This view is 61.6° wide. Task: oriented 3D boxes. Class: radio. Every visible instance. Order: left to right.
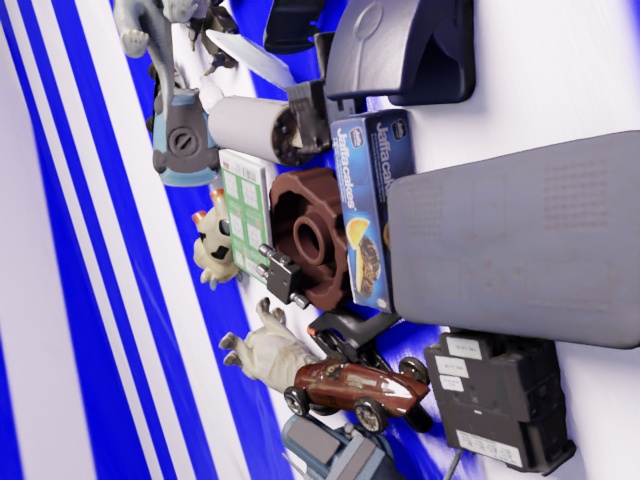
[{"bbox_3d":[0.151,0.004,0.405,0.230,0.073,0.131,-5,85,58],"label":"radio"}]

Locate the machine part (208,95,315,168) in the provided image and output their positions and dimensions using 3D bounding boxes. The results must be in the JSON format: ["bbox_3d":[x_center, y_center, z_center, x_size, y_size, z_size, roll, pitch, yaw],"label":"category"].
[{"bbox_3d":[-0.076,-0.143,0.696,0.243,0.079,0.079,23,123,49],"label":"machine part"}]

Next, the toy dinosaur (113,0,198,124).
[{"bbox_3d":[-0.241,-0.388,0.751,0.192,0.131,0.404,-112,29,-49],"label":"toy dinosaur"}]

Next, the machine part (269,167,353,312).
[{"bbox_3d":[-0.001,-0.002,0.672,0.180,0.056,0.179,32,132,45],"label":"machine part"}]

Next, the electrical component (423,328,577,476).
[{"bbox_3d":[0.160,0.133,0.494,0.115,0.058,0.134,-5,101,55],"label":"electrical component"}]

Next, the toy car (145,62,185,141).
[{"bbox_3d":[-0.279,-0.240,0.976,0.074,0.056,0.201,58,144,32],"label":"toy car"}]

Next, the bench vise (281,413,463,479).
[{"bbox_3d":[0.066,0.294,0.640,0.224,0.129,0.240,5,143,38],"label":"bench vise"}]

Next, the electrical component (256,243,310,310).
[{"bbox_3d":[-0.046,0.047,0.689,0.094,0.021,0.063,38,135,28],"label":"electrical component"}]

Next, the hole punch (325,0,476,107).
[{"bbox_3d":[0.065,-0.173,0.464,0.142,0.092,0.115,16,115,57],"label":"hole punch"}]

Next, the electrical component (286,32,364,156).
[{"bbox_3d":[0.006,-0.154,0.571,0.048,0.075,0.119,7,115,55],"label":"electrical component"}]

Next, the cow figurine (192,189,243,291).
[{"bbox_3d":[-0.155,0.002,0.883,0.195,0.085,0.127,-37,73,52],"label":"cow figurine"}]

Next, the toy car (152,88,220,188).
[{"bbox_3d":[-0.225,-0.165,0.890,0.103,0.109,0.161,-177,81,-74],"label":"toy car"}]

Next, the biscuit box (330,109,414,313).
[{"bbox_3d":[0.062,-0.030,0.557,0.059,0.063,0.202,9,113,54],"label":"biscuit box"}]

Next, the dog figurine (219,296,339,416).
[{"bbox_3d":[-0.040,0.198,0.803,0.191,0.121,0.172,38,171,18],"label":"dog figurine"}]

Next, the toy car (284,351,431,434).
[{"bbox_3d":[0.035,0.161,0.599,0.202,0.089,0.053,-15,101,55],"label":"toy car"}]

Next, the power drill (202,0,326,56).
[{"bbox_3d":[-0.068,-0.310,0.614,0.207,0.086,0.232,66,147,23],"label":"power drill"}]

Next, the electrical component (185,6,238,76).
[{"bbox_3d":[-0.153,-0.286,0.772,0.102,0.045,0.078,62,148,16],"label":"electrical component"}]
